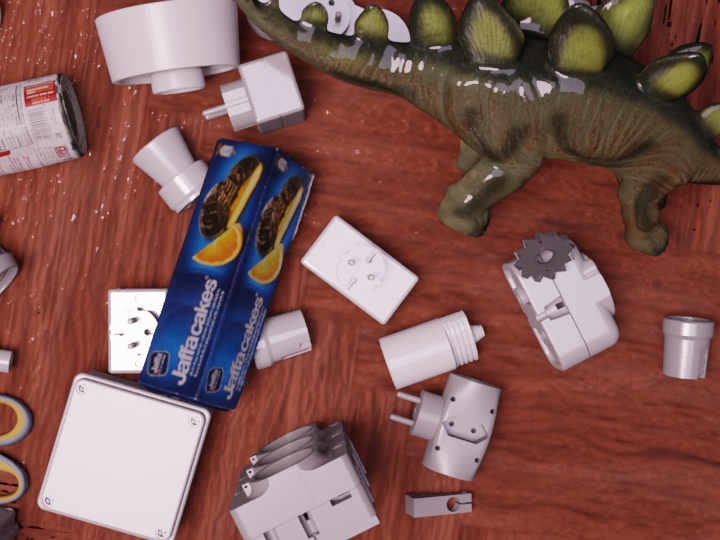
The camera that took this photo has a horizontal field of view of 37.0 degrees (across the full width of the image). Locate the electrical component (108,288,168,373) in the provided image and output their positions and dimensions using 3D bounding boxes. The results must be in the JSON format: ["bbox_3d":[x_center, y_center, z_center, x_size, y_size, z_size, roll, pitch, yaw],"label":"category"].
[{"bbox_3d":[-0.172,0.047,0.835,0.047,0.077,0.065,0,90,-2],"label":"electrical component"}]

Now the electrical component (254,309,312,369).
[{"bbox_3d":[-0.065,0.054,0.858,0.046,0.040,0.040,-16,90,-8],"label":"electrical component"}]

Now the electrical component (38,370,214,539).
[{"bbox_3d":[-0.182,0.145,0.844,0.109,0.056,0.108,17,89,-2],"label":"electrical component"}]

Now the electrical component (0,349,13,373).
[{"bbox_3d":[-0.306,0.068,0.847,0.062,0.048,0.048,9,89,-9],"label":"electrical component"}]

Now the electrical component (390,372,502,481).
[{"bbox_3d":[0.064,0.119,0.860,0.079,0.043,0.077,18,89,-2],"label":"electrical component"}]

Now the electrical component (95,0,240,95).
[{"bbox_3d":[-0.143,-0.167,0.824,0.108,0.108,0.060,-9,96,-2],"label":"electrical component"}]

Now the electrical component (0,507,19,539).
[{"bbox_3d":[-0.312,0.217,0.811,0.078,0.113,0.057,8,92,-2],"label":"electrical component"}]

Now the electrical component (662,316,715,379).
[{"bbox_3d":[0.265,0.062,0.871,0.040,0.040,0.046,3,95,-2],"label":"electrical component"}]

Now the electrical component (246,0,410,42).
[{"bbox_3d":[-0.026,-0.195,0.843,0.138,0.074,0.052,23,89,-2],"label":"electrical component"}]

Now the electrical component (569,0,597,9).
[{"bbox_3d":[0.159,-0.179,0.860,0.095,0.054,0.059,-8,90,-2],"label":"electrical component"}]

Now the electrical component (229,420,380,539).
[{"bbox_3d":[-0.043,0.162,0.802,0.089,0.150,0.061,-26,92,-2],"label":"electrical component"}]

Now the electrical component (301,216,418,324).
[{"bbox_3d":[0.000,0.000,0.842,0.083,0.076,0.047,37,89,-2],"label":"electrical component"}]

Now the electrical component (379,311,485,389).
[{"bbox_3d":[0.060,0.062,0.860,0.081,0.043,0.043,-19,91,-2],"label":"electrical component"}]

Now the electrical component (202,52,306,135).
[{"bbox_3d":[-0.086,-0.132,0.844,0.077,0.066,0.047,-18,90,-2],"label":"electrical component"}]

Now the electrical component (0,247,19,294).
[{"bbox_3d":[-0.306,-0.004,0.840,0.057,0.058,0.078,42,88,1],"label":"electrical component"}]

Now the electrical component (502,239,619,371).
[{"bbox_3d":[0.163,0.024,0.859,0.059,0.054,0.095,-27,91,-2],"label":"electrical component"}]

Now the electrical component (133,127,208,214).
[{"bbox_3d":[-0.146,-0.078,0.852,0.045,0.045,0.055,-38,93,-2],"label":"electrical component"}]
